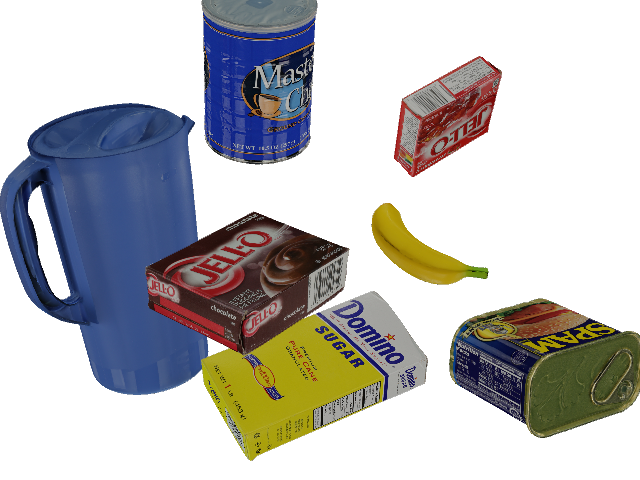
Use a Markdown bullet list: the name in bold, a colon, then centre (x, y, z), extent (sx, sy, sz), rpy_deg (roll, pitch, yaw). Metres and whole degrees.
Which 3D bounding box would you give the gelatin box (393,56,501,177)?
- **gelatin box**: centre (0.105, -0.102, 0.883), extent (0.089, 0.030, 0.073), rpy_deg (-31, -29, -22)

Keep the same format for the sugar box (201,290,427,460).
- **sugar box**: centre (-0.005, 0.114, 0.930), extent (0.176, 0.048, 0.093), rpy_deg (-23, 51, -17)

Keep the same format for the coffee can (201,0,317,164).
- **coffee can**: centre (-0.057, -0.157, 0.985), extent (0.103, 0.140, 0.103), rpy_deg (2, 37, -2)

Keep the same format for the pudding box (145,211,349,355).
- **pudding box**: centre (-0.049, 0.026, 0.730), extent (0.090, 0.039, 0.113), rpy_deg (22, 33, 32)

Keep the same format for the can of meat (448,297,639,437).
- **can of meat**: centre (0.149, 0.081, 0.712), extent (0.101, 0.057, 0.084), rpy_deg (-11, 20, -30)

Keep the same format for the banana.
- **banana**: centre (0.100, 0.006, 1.185), extent (0.069, 0.037, 0.198), rpy_deg (2, 24, -33)

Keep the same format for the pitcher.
- **pitcher**: centre (-0.175, 0.013, 0.930), extent (0.149, 0.243, 0.145), rpy_deg (-5, 25, 2)
